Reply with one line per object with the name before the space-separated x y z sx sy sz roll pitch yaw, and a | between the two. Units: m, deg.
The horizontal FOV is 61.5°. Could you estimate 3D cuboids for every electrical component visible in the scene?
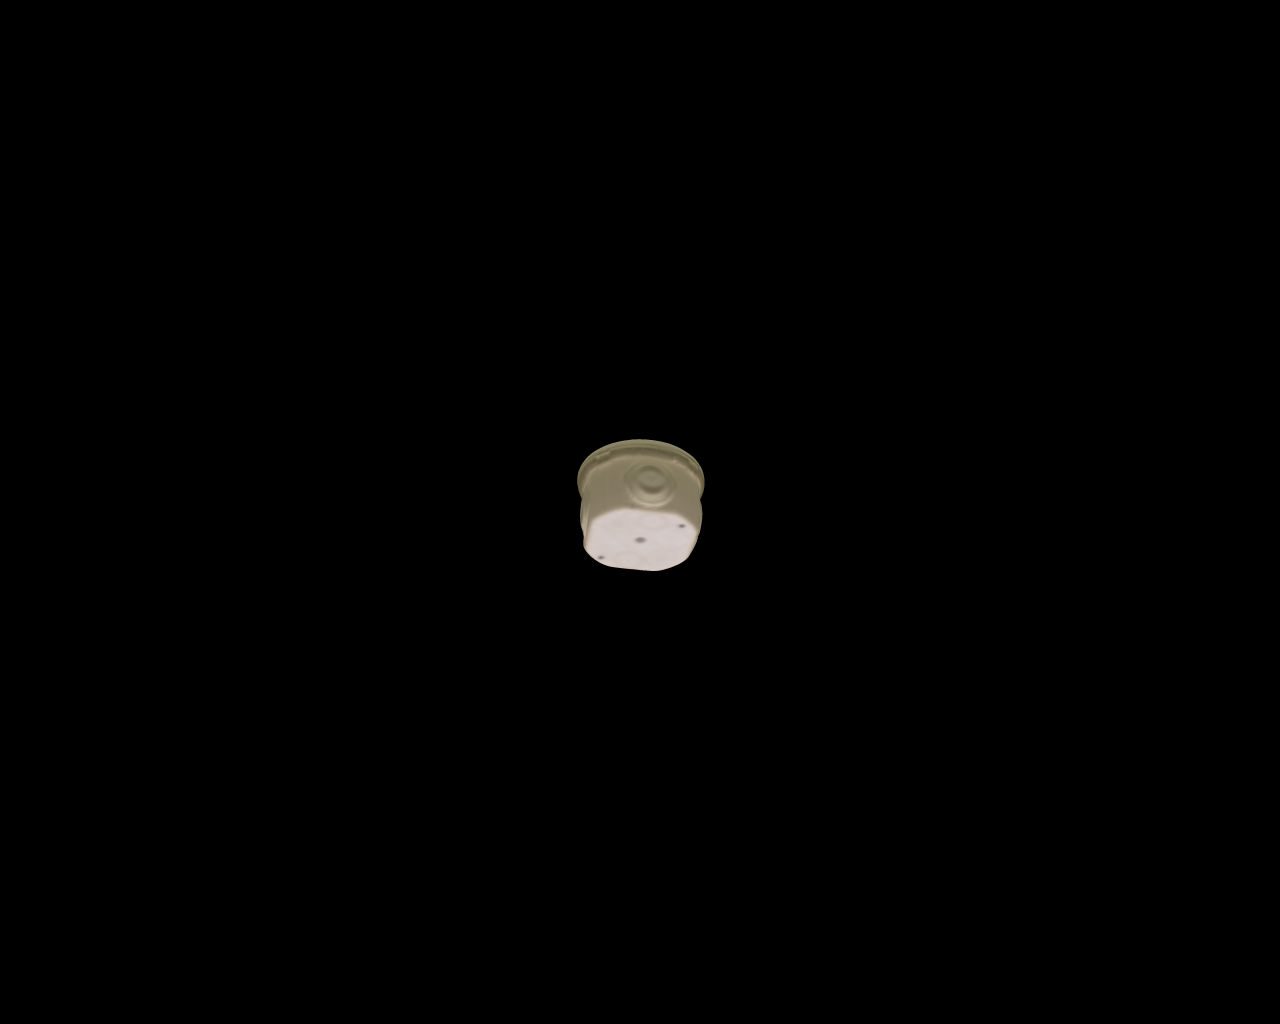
electrical component | 0.001 -0.003 0.650 0.080 0.051 0.080 0 -36 0
